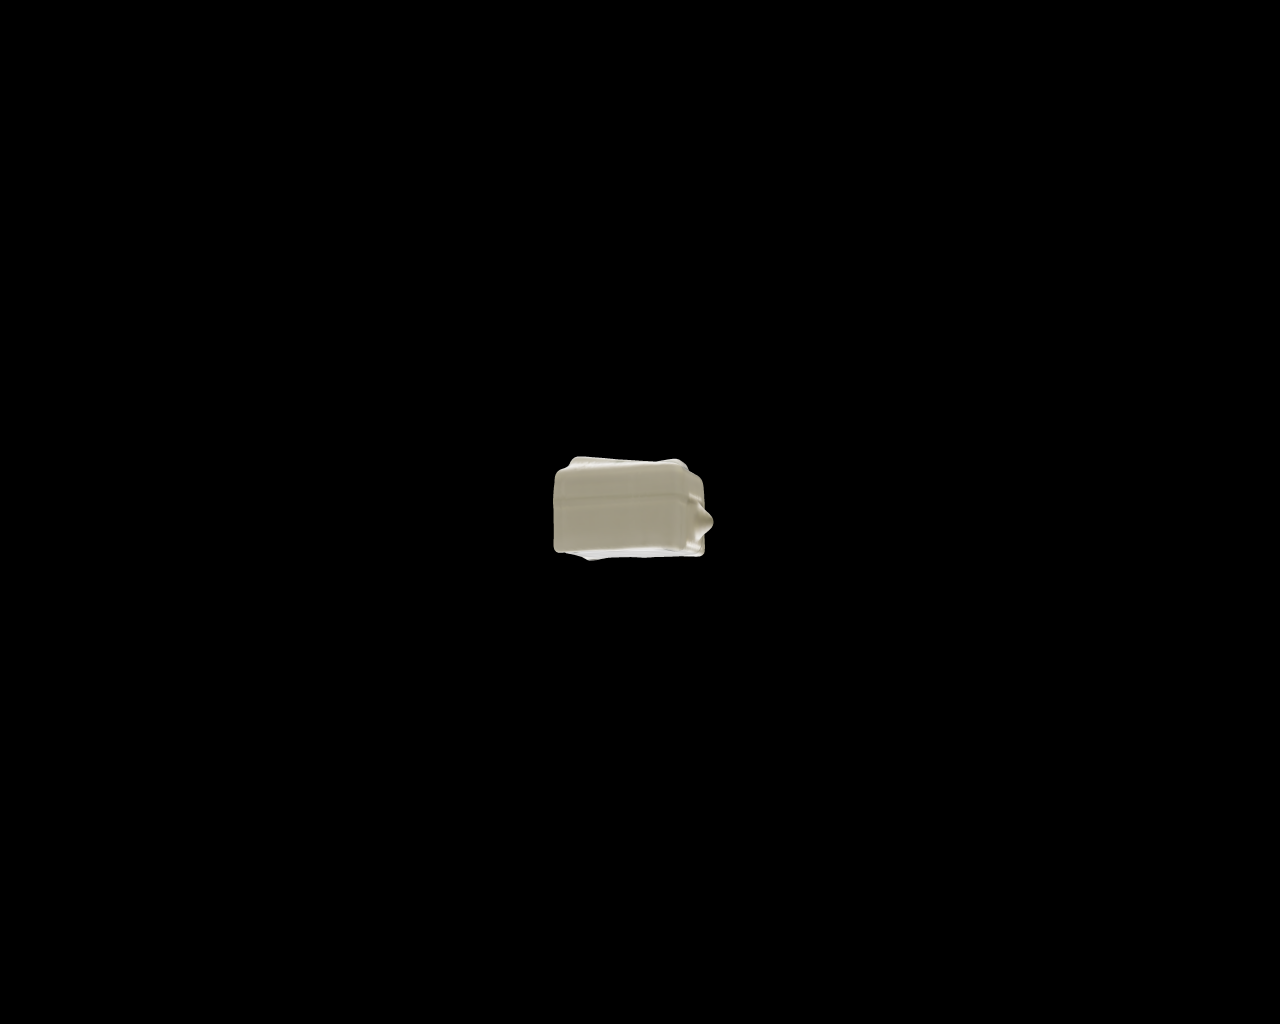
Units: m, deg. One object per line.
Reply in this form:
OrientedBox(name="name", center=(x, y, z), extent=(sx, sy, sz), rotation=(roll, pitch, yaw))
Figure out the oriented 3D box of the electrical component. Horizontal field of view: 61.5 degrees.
OrientedBox(name="electrical component", center=(0.001, -0.003, 0.650), extent=(0.096, 0.061, 0.061), rotation=(-2, -7, 18))
